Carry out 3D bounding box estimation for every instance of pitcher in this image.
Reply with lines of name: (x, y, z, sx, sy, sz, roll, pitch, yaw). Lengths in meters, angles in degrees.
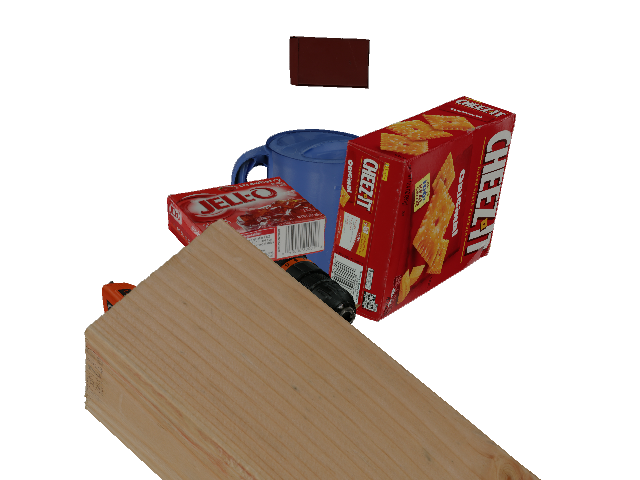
pitcher: (-0.017, -0.008, 1.303, 0.149, 0.243, 0.144, 17, 25, 28)

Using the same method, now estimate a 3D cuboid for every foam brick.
foam brick: (0.009, -0.187, 1.122, 0.078, 0.051, 0.053, 0, 11, -10)

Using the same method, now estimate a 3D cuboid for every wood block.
wood block: (-0.005, 0.099, 0.497, 0.090, 0.206, 0.090, -42, -17, -32)

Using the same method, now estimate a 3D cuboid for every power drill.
power drill: (-0.084, 0.057, 0.947, 0.187, 0.057, 0.185, -17, 25, -29)

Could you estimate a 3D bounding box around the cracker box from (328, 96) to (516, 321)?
cracker box: (0.101, -0.035, 1.028, 0.072, 0.164, 0.213, 24, 30, 30)

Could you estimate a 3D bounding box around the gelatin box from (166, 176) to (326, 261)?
gelatin box: (-0.051, -0.013, 0.730, 0.089, 0.030, 0.073, -11, 30, -26)
